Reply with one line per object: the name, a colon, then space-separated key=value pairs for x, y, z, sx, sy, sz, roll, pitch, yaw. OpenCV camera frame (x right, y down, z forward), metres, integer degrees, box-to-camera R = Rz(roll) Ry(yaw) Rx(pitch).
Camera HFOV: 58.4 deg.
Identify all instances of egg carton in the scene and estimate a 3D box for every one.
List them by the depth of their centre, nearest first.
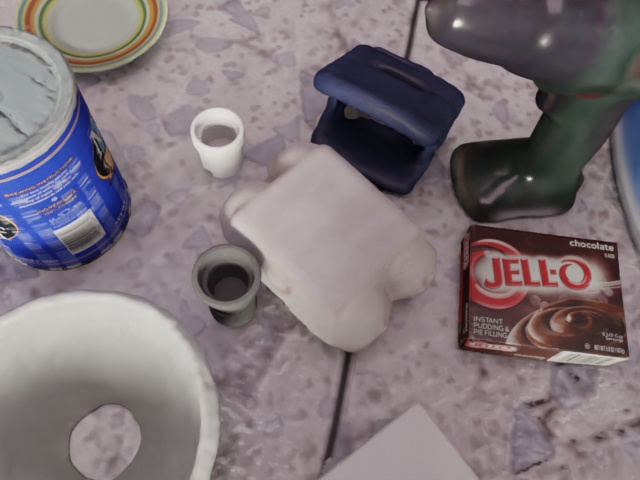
egg carton: x=0.004 y=0.001 z=0.410 sx=0.150 sy=0.069 sz=0.107 roll=43 pitch=70 yaw=14

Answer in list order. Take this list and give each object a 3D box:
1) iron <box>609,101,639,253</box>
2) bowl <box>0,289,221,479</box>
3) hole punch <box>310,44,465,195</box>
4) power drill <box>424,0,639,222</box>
iron: x=0.309 y=-0.043 z=0.414 sx=0.119 sy=0.141 sz=0.258 roll=-13 pitch=67 yaw=-10
bowl: x=-0.141 y=0.118 z=0.344 sx=0.167 sy=0.075 sz=0.167 roll=2 pitch=66 yaw=-3
hole punch: x=0.053 y=-0.110 z=0.452 sx=0.108 sy=0.091 sz=0.101 roll=29 pitch=67 yaw=9
power drill: x=0.162 y=-0.092 z=0.388 sx=0.230 sy=0.208 sz=0.075 roll=-7 pitch=66 yaw=-7
